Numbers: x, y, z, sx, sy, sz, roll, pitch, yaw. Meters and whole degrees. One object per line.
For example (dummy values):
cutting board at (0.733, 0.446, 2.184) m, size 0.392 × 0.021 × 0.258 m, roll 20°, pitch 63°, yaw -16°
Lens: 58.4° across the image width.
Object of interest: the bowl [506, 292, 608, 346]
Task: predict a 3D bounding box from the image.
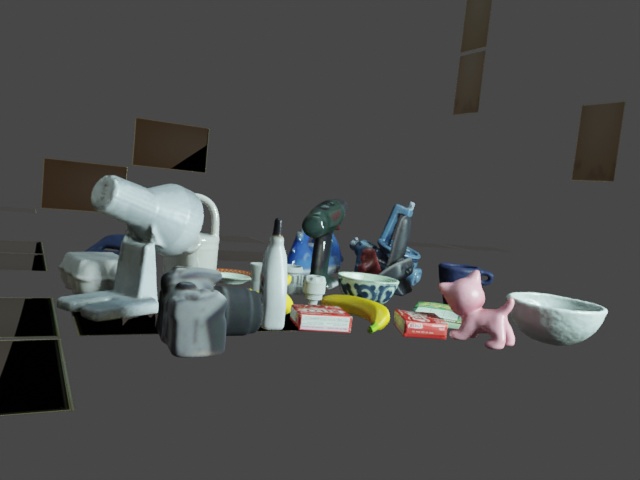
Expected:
bowl at (0.411, 0.143, 1.010) m, size 0.167 × 0.075 × 0.167 m, roll 6°, pitch 5°, yaw 0°

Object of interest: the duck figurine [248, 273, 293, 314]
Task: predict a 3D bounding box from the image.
duck figurine at (-0.090, 0.085, 1.007) m, size 0.105 × 0.086 × 0.077 m, roll 1°, pitch 7°, yaw -45°

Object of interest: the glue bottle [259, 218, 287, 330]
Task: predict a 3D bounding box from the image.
glue bottle at (-0.074, 0.051, 0.909) m, size 0.037 × 0.173 × 0.078 m, roll 4°, pitch 5°, yaw -19°

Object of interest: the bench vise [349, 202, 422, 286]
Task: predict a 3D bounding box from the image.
bench vise at (0.174, 0.002, 1.518) m, size 0.207 × 0.220 × 0.122 m, roll 7°, pitch 5°, yaw 14°

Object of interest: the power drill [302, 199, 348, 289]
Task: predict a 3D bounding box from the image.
power drill at (0.012, 0.005, 1.354) m, size 0.075 × 0.208 × 0.230 m, roll 7°, pitch 5°, yaw 16°

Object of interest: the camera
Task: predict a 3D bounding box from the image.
camera at (-0.145, 0.091, 0.780) m, size 0.137 × 0.101 × 0.142 m, roll 4°, pitch 5°, yaw -24°

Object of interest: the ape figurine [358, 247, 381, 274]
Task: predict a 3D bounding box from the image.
ape figurine at (0.124, 0.064, 1.483) m, size 0.076 × 0.092 × 0.078 m, roll 7°, pitch 5°, yaw 17°

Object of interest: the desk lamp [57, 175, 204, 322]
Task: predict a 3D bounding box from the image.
desk lamp at (-0.293, 0.008, 0.914) m, size 0.117 × 0.213 × 0.204 m, roll 9°, pitch 6°, yaw 29°

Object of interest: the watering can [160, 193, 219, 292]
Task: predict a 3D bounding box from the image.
watering can at (-0.237, 0.010, 1.073) m, size 0.101 × 0.194 × 0.172 m, roll 3°, pitch 6°, yaw -32°

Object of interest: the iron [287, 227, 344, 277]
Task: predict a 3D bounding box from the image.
iron at (-0.024, 0.019, 1.538) m, size 0.118 × 0.141 × 0.259 m, roll 8°, pitch 5°, yaw 24°

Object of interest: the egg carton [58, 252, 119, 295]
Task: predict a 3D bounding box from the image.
egg carton at (-0.391, 0.062, 1.010) m, size 0.108 × 0.069 × 0.149 m, roll 2°, pitch 6°, yaw -39°

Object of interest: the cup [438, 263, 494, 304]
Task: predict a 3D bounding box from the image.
cup at (0.311, 0.103, 1.239) m, size 0.117 × 0.095 × 0.092 m, roll 8°, pitch 5°, yaw 19°

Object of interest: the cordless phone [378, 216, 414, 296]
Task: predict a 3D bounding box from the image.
cordless phone at (0.176, 0.034, 1.354) m, size 0.094 × 0.185 × 0.148 m, roll 7°, pitch 5°, yaw 15°

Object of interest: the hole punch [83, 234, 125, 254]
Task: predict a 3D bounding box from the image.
hole punch at (-0.414, 0.037, 1.147) m, size 0.108 × 0.091 × 0.101 m, roll 8°, pitch 5°, yaw 18°

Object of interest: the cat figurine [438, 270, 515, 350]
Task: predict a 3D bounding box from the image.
cat figurine at (0.261, 0.110, 0.952) m, size 0.127 × 0.118 × 0.067 m, roll 10°, pitch 6°, yaw 37°
